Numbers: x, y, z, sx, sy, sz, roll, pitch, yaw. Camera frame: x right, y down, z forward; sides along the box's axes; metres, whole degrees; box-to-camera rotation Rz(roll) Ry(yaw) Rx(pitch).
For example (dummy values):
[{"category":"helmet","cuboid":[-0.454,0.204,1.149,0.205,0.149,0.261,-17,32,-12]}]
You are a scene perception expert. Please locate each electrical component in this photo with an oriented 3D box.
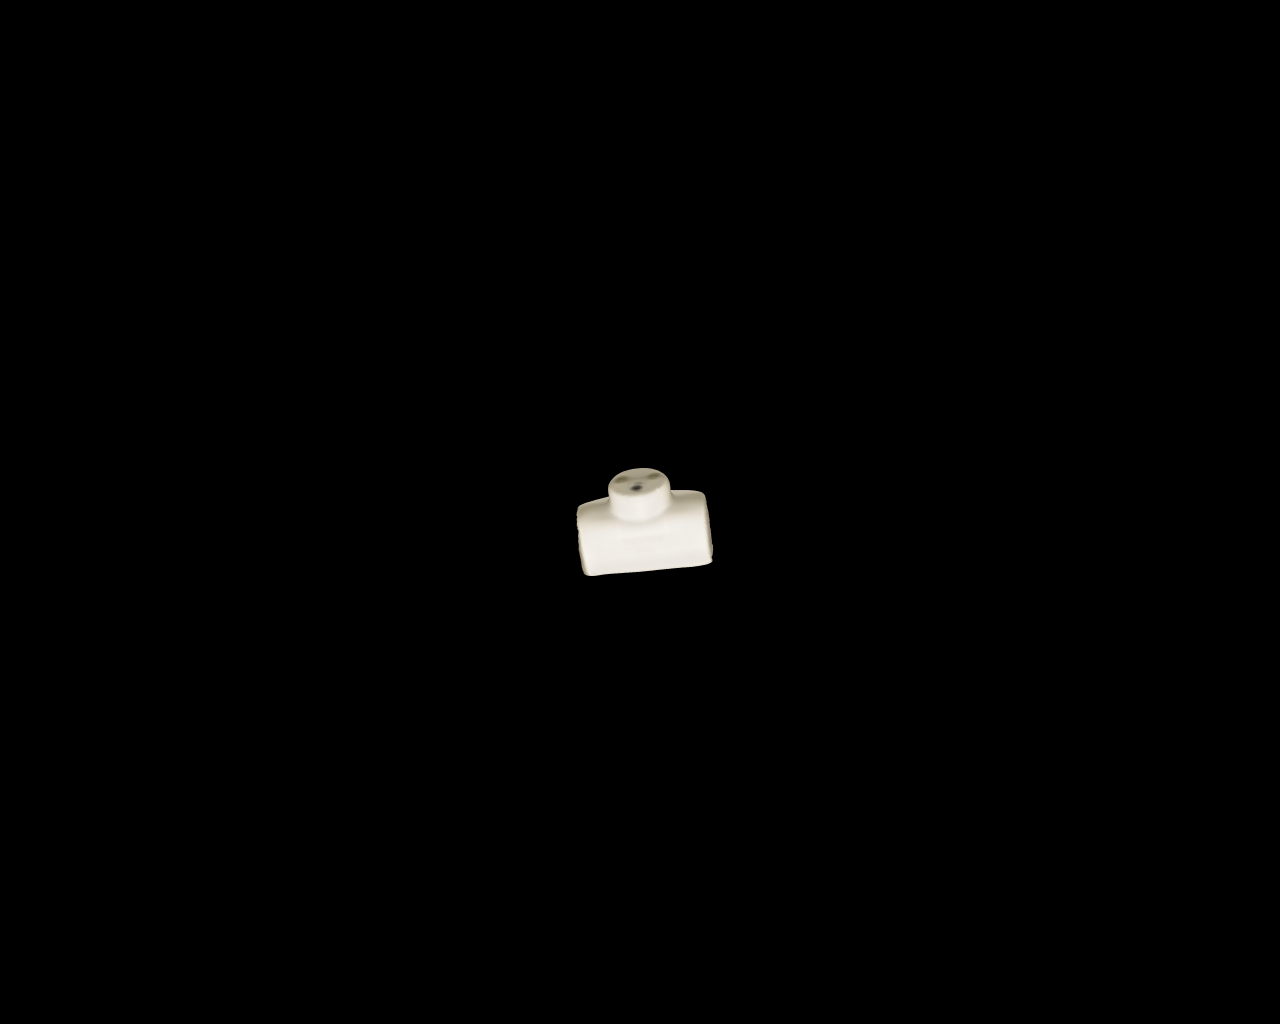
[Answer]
[{"category":"electrical component","cuboid":[0.001,-0.003,0.650,0.077,0.079,0.043,-6,27,3]}]
